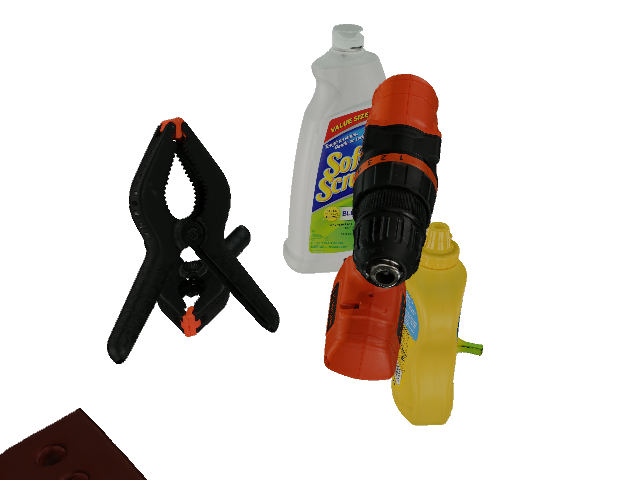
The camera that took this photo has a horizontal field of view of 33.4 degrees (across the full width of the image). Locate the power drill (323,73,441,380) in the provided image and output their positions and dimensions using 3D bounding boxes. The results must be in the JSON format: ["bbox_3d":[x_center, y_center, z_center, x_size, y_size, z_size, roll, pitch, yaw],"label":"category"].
[{"bbox_3d":[0.042,0.008,0.717,0.057,0.188,0.184,12,44,1],"label":"power drill"}]

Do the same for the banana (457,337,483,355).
[{"bbox_3d":[0.110,0.085,1.214,0.069,0.037,0.198,6,24,-24],"label":"banana"}]

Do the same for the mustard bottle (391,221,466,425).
[{"bbox_3d":[0.101,0.070,0.987,0.058,0.192,0.096,0,30,-3],"label":"mustard bottle"}]

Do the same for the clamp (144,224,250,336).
[{"bbox_3d":[-0.128,0.036,1.166,0.120,0.039,0.171,-13,40,-3],"label":"clamp"}]

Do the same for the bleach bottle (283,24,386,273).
[{"bbox_3d":[0.015,-0.092,1.079,0.102,0.251,0.068,-5,28,-12],"label":"bleach bottle"}]

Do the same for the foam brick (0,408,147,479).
[{"bbox_3d":[-0.109,0.128,0.494,0.052,0.051,0.078,-29,43,-29],"label":"foam brick"}]

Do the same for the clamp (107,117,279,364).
[{"bbox_3d":[-0.110,-0.001,0.939,0.164,0.210,0.036,-1,0,-33],"label":"clamp"}]
